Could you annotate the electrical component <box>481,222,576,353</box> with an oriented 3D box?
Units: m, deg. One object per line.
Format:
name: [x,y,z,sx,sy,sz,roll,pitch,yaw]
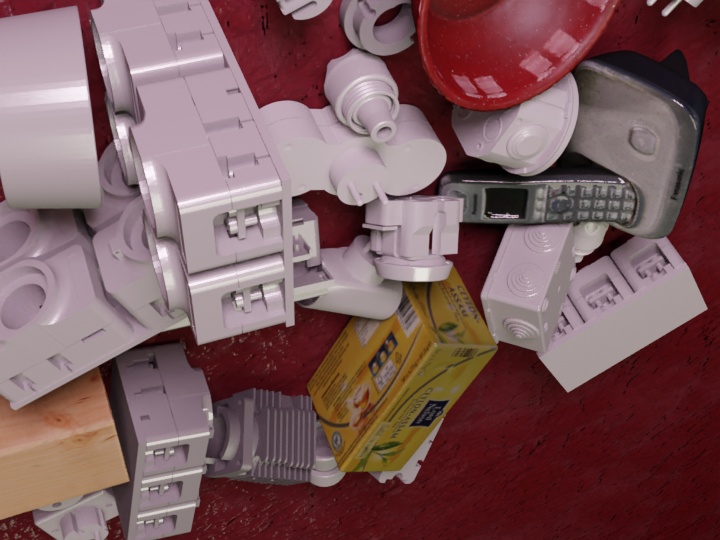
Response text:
electrical component: [0.138,0.009,0.865,0.048,0.099,0.099,15,156,21]

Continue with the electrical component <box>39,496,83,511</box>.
electrical component: [-0.247,0.158,0.862,0.045,0.055,0.045,-16,142,-13]

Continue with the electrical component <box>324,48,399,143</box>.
electrical component: [0.004,-0.107,0.680,0.043,0.062,0.043,-16,142,-13]

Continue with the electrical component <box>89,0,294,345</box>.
electrical component: [-0.093,-0.065,0.568,0.060,0.186,0.105,-14,141,-14]

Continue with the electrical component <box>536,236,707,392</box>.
electrical component: [0.227,0.034,0.980,0.150,0.061,0.089,-33,143,10]

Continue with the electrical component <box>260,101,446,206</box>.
electrical component: [-0.004,-0.069,0.712,0.138,0.073,0.052,-3,138,-27]

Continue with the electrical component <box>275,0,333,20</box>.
electrical component: [-0.037,-0.166,0.596,0.040,0.046,0.040,-16,142,-13]

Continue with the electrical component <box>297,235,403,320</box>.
electrical component: [0.000,0.000,0.822,0.077,0.044,0.079,11,130,-39]

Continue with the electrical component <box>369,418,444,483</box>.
electrical component: [0.033,0.143,0.991,0.050,0.056,0.089,14,105,-46]

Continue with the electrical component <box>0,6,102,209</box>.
electrical component: [-0.174,-0.083,0.572,0.060,0.108,0.108,-7,140,-14]

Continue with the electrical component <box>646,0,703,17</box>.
electrical component: [0.220,-0.198,0.702,0.138,0.052,0.073,17,127,-42]

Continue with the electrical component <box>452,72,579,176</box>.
electrical component: [0.104,-0.107,0.725,0.051,0.080,0.080,11,130,-32]

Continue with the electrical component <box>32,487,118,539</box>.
electrical component: [-0.236,0.210,0.913,0.066,0.076,0.047,-26,143,0]

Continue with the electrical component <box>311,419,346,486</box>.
electrical component: [-0.034,0.173,1.012,0.045,0.045,0.055,-16,143,-12]

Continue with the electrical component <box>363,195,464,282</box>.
electrical component: [0.039,-0.023,0.775,0.078,0.058,0.057,-5,101,-39]

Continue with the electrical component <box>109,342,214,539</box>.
electrical component: [-0.161,0.139,0.860,0.062,0.089,0.150,-7,140,-23]

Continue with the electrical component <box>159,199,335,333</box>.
electrical component: [-0.089,-0.007,0.744,0.121,0.078,0.063,-13,119,-17]

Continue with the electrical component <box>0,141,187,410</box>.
electrical component: [-0.159,-0.010,0.666,0.186,0.105,0.060,-28,143,4]

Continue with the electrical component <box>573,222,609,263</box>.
electrical component: [0.188,-0.029,0.904,0.035,0.035,0.061,-15,144,-14]
